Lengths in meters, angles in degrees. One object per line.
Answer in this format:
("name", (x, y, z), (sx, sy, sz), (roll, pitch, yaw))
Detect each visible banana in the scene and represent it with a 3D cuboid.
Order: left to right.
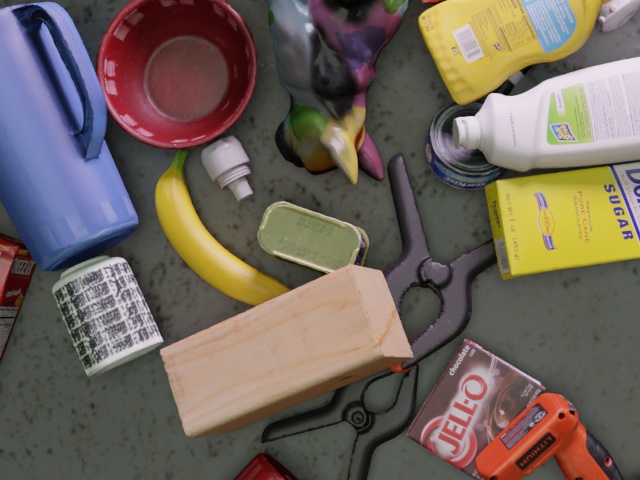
("banana", (-0.107, 0.003, 1.061), (0.070, 0.037, 0.198), (-38, 86, 15))

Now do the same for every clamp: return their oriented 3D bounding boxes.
("clamp", (0.041, 0.185, 1.040), (0.171, 0.039, 0.120), (-39, 86, 2))
("clamp", (0.103, 0.025, 1.034), (0.164, 0.036, 0.210), (29, 80, 8))

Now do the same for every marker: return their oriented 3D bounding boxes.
("marker", (0.207, -0.181, 1.052), (0.020, 0.020, 0.121), (40, 91, 6))

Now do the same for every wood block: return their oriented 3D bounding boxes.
("wood block", (-0.031, 0.106, 0.996), (0.206, 0.090, 0.090), (-25, 75, 18))

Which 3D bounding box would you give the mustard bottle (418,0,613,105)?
("mustard bottle", (0.195, -0.207, 0.989), (0.192, 0.058, 0.096), (-25, 88, 15))

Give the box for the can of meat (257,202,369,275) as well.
("can of meat", (-0.007, 0.001, 1.031), (0.102, 0.084, 0.057), (18, 89, 6))

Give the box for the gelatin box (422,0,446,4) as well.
("gelatin box", (0.108, -0.273, 1.030), (0.030, 0.073, 0.089), (-12, 97, 15))

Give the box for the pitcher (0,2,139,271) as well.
("pitcher", (-0.268, -0.101, 1.036), (0.145, 0.149, 0.243), (-27, 88, -8))

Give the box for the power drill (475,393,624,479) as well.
("power drill", (0.234, 0.250, 0.993), (0.184, 0.057, 0.187), (-45, 101, 0))

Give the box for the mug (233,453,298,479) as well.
("mug", (-0.048, 0.265, 1.014), (0.081, 0.093, 0.117), (-47, 47, -3))

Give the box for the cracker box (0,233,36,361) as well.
("cracker box", (-0.400, 0.080, 1.071), (0.164, 0.072, 0.214), (20, 89, 6))

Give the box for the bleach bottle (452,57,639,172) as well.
("bleach bottle", (0.248, -0.120, 0.996), (0.250, 0.068, 0.102), (-7, 77, -5))

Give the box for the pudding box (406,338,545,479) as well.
("pudding box", (0.149, 0.165, 1.030), (0.090, 0.039, 0.113), (31, 91, 6))

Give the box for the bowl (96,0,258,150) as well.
("bowl", (-0.138, -0.167, 1.066), (0.162, 0.055, 0.162), (0, 87, 5))

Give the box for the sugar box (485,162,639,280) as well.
("sugar box", (0.251, -0.021, 1.008), (0.176, 0.048, 0.093), (-9, 86, -7))

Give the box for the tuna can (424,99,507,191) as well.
("tuna can", (0.145, -0.093, 1.032), (0.086, 0.034, 0.086), (1, 68, -2))
